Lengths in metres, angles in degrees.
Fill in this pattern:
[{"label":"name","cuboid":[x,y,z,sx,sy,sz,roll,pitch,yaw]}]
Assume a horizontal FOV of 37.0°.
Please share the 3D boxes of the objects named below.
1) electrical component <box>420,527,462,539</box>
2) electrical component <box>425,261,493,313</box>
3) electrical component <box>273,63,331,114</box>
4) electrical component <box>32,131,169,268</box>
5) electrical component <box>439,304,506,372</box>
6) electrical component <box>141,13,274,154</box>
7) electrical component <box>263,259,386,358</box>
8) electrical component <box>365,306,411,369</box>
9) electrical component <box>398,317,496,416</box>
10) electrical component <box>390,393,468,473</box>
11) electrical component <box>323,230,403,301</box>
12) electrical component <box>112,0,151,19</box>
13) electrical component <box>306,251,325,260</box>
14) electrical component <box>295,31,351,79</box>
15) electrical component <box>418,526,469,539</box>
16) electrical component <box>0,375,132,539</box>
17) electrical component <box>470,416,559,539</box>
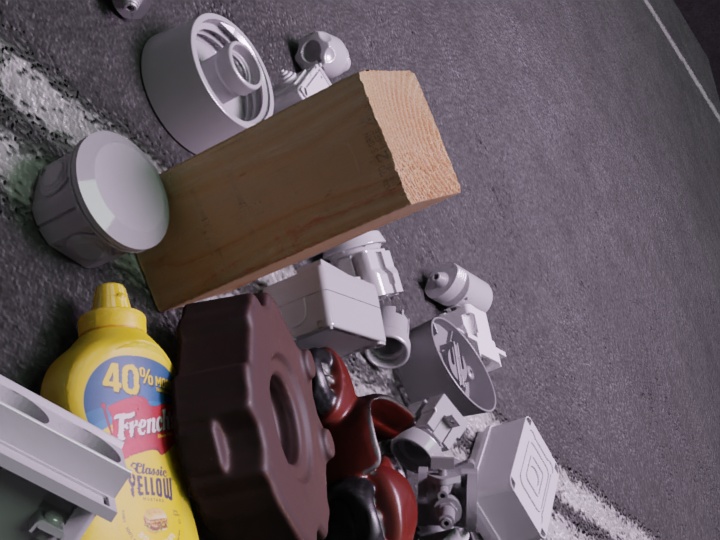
[{"label":"electrical component","cuboid":[0.045,0.270,0.822,0.150,0.062,0.089,-23,91,-62]},{"label":"electrical component","cuboid":[0.099,0.019,1.113,0.081,0.043,0.043,28,47,-50]},{"label":"electrical component","cuboid":[-0.050,-0.130,0.940,0.096,0.061,0.061,56,30,-20]},{"label":"electrical component","cuboid":[-0.165,-0.044,0.689,0.080,0.051,0.080,39,39,-42]},{"label":"electrical component","cuboid":[0.109,0.072,1.097,0.081,0.042,0.063,29,43,-51]},{"label":"electrical component","cuboid":[-0.112,-0.149,0.846,0.108,0.060,0.108,39,39,-42]},{"label":"electrical component","cuboid":[-0.025,0.035,0.865,0.096,0.062,0.061,22,52,-54]},{"label":"electrical component","cuboid":[0.026,0.059,0.964,0.040,0.040,0.046,53,25,-26]},{"label":"electrical component","cuboid":[0.081,0.093,1.006,0.099,0.064,0.099,39,39,-42]},{"label":"electrical component","cuboid":[0.057,0.144,0.939,0.048,0.066,0.055,51,47,-13]},{"label":"electrical component","cuboid":[0.000,0.000,0.940,0.078,0.058,0.057,-6,79,-63]},{"label":"electrical component","cuboid":[-0.172,-0.227,0.816,0.043,0.043,0.081,35,42,-45]},{"label":"electrical component","cuboid":[-0.043,-0.074,0.895,0.113,0.078,0.057,57,27,-19]},{"label":"electrical component","cuboid":[-0.031,-0.206,1.046,0.062,0.043,0.043,3,68,-61]},{"label":"electrical component","cuboid":[0.073,0.232,0.919,0.048,0.048,0.062,-43,116,-60]},{"label":"electrical component","cuboid":[-0.180,0.087,0.515,0.121,0.063,0.079,34,-1,-20]},{"label":"electrical component","cuboid":[0.146,0.207,1.047,0.078,0.057,0.113,59,29,-17]}]
